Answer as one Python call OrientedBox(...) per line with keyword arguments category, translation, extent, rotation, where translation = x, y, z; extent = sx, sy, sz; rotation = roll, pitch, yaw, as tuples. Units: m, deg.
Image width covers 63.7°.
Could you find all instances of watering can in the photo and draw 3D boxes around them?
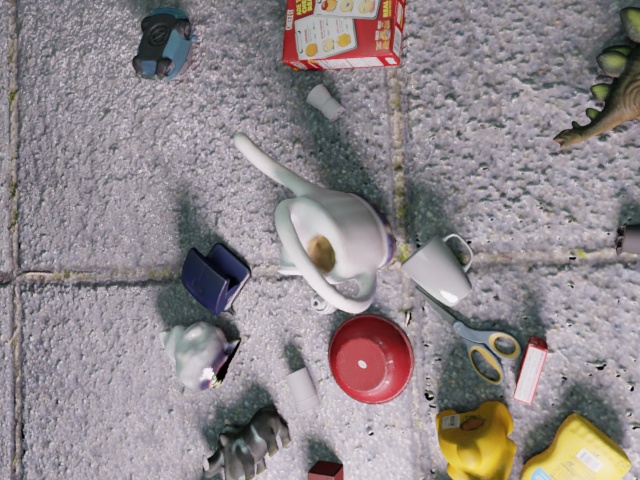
OrientedBox(category="watering can", translation=(0.003, -0.043, 0.861), extent=(0.102, 0.226, 0.351), rotation=(-41, 72, 35))

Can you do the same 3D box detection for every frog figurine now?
OrientedBox(category="frog figurine", translation=(-0.254, 0.216, 1.005), extent=(0.160, 0.125, 0.135), rotation=(25, 117, 10))
